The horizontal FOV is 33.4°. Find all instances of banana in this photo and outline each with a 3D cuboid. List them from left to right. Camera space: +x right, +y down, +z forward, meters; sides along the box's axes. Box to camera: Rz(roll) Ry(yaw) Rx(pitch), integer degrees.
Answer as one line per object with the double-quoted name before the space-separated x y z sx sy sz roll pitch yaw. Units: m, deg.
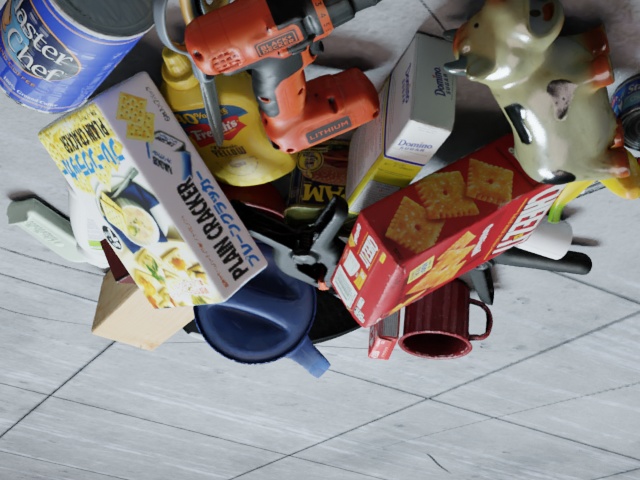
"banana" 0.259 -0.060 1.000 0.037 0.069 0.198 -3 175 -7

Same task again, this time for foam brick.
"foam brick" -0.195 0.015 1.182 0.053 0.051 0.078 -29 166 16

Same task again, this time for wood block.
"wood block" -0.209 0.062 1.352 0.090 0.090 0.206 18 152 -22

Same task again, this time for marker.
"marker" 0.261 -0.051 1.098 0.020 0.020 0.121 25 148 -32

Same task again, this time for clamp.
"clamp" -0.007 0.001 1.054 0.120 0.039 0.171 -1 156 26
"clamp" 0.184 0.019 1.235 0.209 0.036 0.165 22 149 -24

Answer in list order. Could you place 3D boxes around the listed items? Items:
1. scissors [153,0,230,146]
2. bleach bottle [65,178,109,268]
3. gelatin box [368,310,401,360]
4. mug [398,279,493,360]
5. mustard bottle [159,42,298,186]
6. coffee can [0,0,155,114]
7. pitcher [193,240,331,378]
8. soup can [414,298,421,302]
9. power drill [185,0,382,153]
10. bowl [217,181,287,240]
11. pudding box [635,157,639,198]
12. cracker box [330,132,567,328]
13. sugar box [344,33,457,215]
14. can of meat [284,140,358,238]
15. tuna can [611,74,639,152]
"scissors" -0.088 -0.162 0.892 0.016 0.096 0.201 27 166 22
"bleach bottle" -0.244 -0.026 1.213 0.102 0.068 0.251 2 157 -16
"gelatin box" 0.082 0.099 1.358 0.030 0.089 0.073 8 153 -4
"mug" 0.159 0.097 1.345 0.117 0.081 0.093 3 153 8
"mustard bottle" -0.096 -0.121 0.999 0.096 0.058 0.191 -4 151 20
"coffee can" -0.201 -0.177 0.863 0.102 0.103 0.141 21 150 -27
"pitcher" -0.059 0.085 1.245 0.145 0.149 0.243 -1 174 2
"soup can" 0.086 0.022 1.229 0.069 0.068 0.102 -5 151 21
"power drill" -0.002 -0.155 0.882 0.184 0.057 0.187 -20 153 4
"bowl" -0.103 -0.039 1.151 0.162 0.055 0.162 3 162 1
"pudding box" 0.344 -0.059 0.999 0.090 0.039 0.113 -4 177 23
"cracker box" 0.126 -0.012 1.026 0.213 0.072 0.164 -27 162 -20
"sugar box" 0.072 -0.098 0.967 0.048 0.093 0.176 14 153 -15
"can of meat" 0.019 -0.052 1.079 0.102 0.084 0.057 5 153 4
"tuna can" 0.304 -0.112 0.950 0.086 0.033 0.086 5 153 3
